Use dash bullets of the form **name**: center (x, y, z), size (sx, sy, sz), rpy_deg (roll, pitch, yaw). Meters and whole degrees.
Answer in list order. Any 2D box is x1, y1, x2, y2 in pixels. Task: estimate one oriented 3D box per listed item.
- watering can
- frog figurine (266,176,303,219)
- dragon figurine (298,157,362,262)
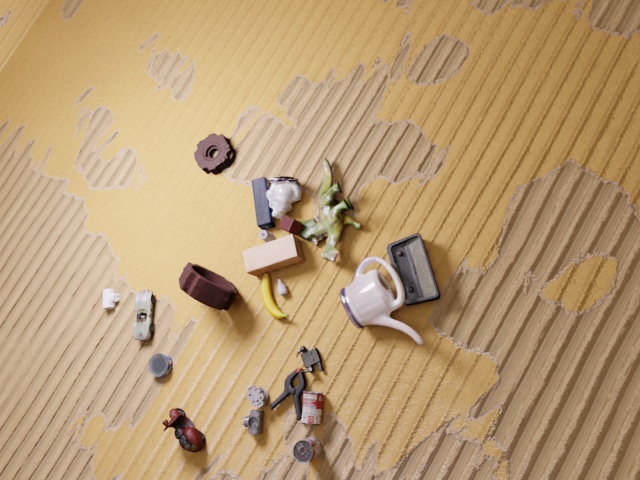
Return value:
- **watering can**: center (0.194, 0.226, 1.724), size (0.222, 0.103, 0.354), rpy_deg (-34, 61, 22)
- **frog figurine**: center (-0.138, -0.165, 1.991), size (0.137, 0.124, 0.158), rpy_deg (-1, 104, -14)
- **dragon figurine**: center (0.006, -0.097, 1.926), size (0.241, 0.120, 0.419), rpy_deg (-33, 57, 15)
